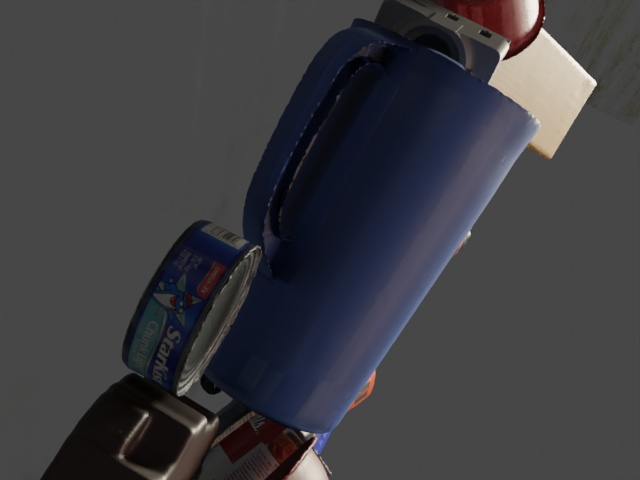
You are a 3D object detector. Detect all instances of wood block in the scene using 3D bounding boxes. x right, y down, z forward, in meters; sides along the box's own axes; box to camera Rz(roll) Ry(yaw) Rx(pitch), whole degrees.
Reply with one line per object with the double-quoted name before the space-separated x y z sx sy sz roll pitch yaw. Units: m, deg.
"wood block" 0.166 -0.155 0.981 0.205 0.090 0.091 18 104 -58

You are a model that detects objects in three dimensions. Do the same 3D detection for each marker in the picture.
"marker" -0.067 0.093 0.844 0.020 0.020 0.121 -65 173 20

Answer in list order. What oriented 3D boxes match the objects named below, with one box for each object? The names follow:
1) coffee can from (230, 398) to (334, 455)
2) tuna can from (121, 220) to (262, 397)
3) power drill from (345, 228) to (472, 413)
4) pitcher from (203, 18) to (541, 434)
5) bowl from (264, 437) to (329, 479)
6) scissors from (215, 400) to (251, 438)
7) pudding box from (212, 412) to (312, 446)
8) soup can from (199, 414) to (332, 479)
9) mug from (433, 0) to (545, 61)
"coffee can" -0.042 0.180 1.039 0.140 0.103 0.103 -59 173 -27
"tuna can" -0.064 0.033 0.537 0.086 0.034 0.086 -61 174 -11
"power drill" 0.058 0.051 0.919 0.188 0.057 0.184 -61 163 14
"pitcher" 0.015 -0.008 0.661 0.243 0.149 0.145 -60 -170 4
"bowl" -0.041 0.195 0.644 0.162 0.055 0.162 -46 176 -4
"scissors" -0.057 0.120 0.757 0.202 0.016 0.096 -41 177 38
"pudding box" -0.052 0.156 0.888 0.090 0.039 0.113 -18 175 8
"soup can" -0.052 0.171 0.763 0.102 0.068 0.068 -36 169 -8
"mug" 0.126 -0.209 0.838 0.081 0.093 0.117 59 21 -65
